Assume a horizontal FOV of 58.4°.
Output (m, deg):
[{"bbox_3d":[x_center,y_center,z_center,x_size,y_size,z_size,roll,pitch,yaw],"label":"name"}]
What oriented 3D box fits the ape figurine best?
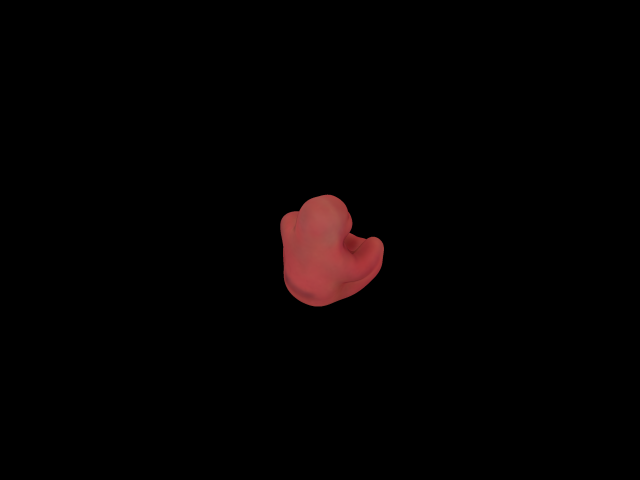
[{"bbox_3d":[0.004,0.001,0.400,0.077,0.092,0.076,38,71,16],"label":"ape figurine"}]
